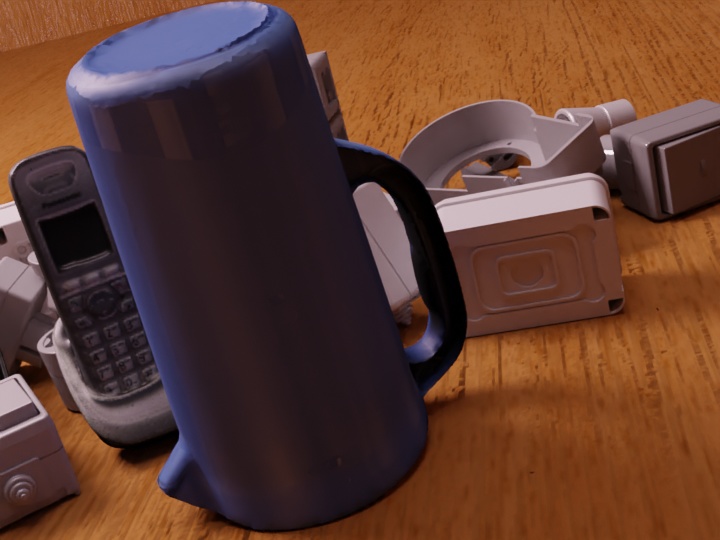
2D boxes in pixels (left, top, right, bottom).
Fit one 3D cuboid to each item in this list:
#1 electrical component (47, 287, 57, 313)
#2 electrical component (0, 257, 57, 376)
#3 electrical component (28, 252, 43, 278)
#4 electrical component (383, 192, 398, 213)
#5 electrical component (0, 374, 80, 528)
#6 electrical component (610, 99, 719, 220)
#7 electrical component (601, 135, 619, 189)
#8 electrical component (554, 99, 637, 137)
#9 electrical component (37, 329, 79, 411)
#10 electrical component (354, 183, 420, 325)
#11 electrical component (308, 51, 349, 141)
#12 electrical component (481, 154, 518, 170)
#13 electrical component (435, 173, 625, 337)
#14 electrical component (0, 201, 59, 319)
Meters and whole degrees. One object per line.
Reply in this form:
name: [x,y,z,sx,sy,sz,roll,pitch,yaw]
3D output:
electrical component: [-0.136,-0.033,0.770,0.060,0.105,0.186,10,14,34]
electrical component: [-0.241,0.047,0.778,0.076,0.083,0.047,23,22,-7]
electrical component: [-0.214,-0.027,0.766,0.048,0.055,0.066,-7,20,-10]
electrical component: [0.004,-0.025,0.797,0.062,0.061,0.096,-25,24,-24]
electrical component: [-0.208,0.104,0.621,0.062,0.061,0.096,-24,24,-22]
electrical component: [0.241,-0.082,0.783,0.096,0.061,0.061,-19,22,-10]
electrical component: [0.194,-0.085,0.845,0.062,0.043,0.043,6,30,44]
electrical component: [0.208,-0.126,0.940,0.065,0.044,0.044,-16,21,-14]
electrical component: [-0.183,0.062,0.725,0.055,0.047,0.055,-13,22,5]
electrical component: [0.000,0.000,0.707,0.061,0.096,0.062,-33,-1,-38]
electrical component: [-0.057,-0.091,0.876,0.089,0.150,0.061,-9,21,15]
electrical component: [0.124,-0.114,0.968,0.040,0.040,0.046,-11,27,9]
electrical component: [0.105,-0.010,0.677,0.113,0.078,0.057,-10,25,12]
electrical component: [-0.223,-0.007,0.839,0.109,0.108,0.056,-18,25,-9]
